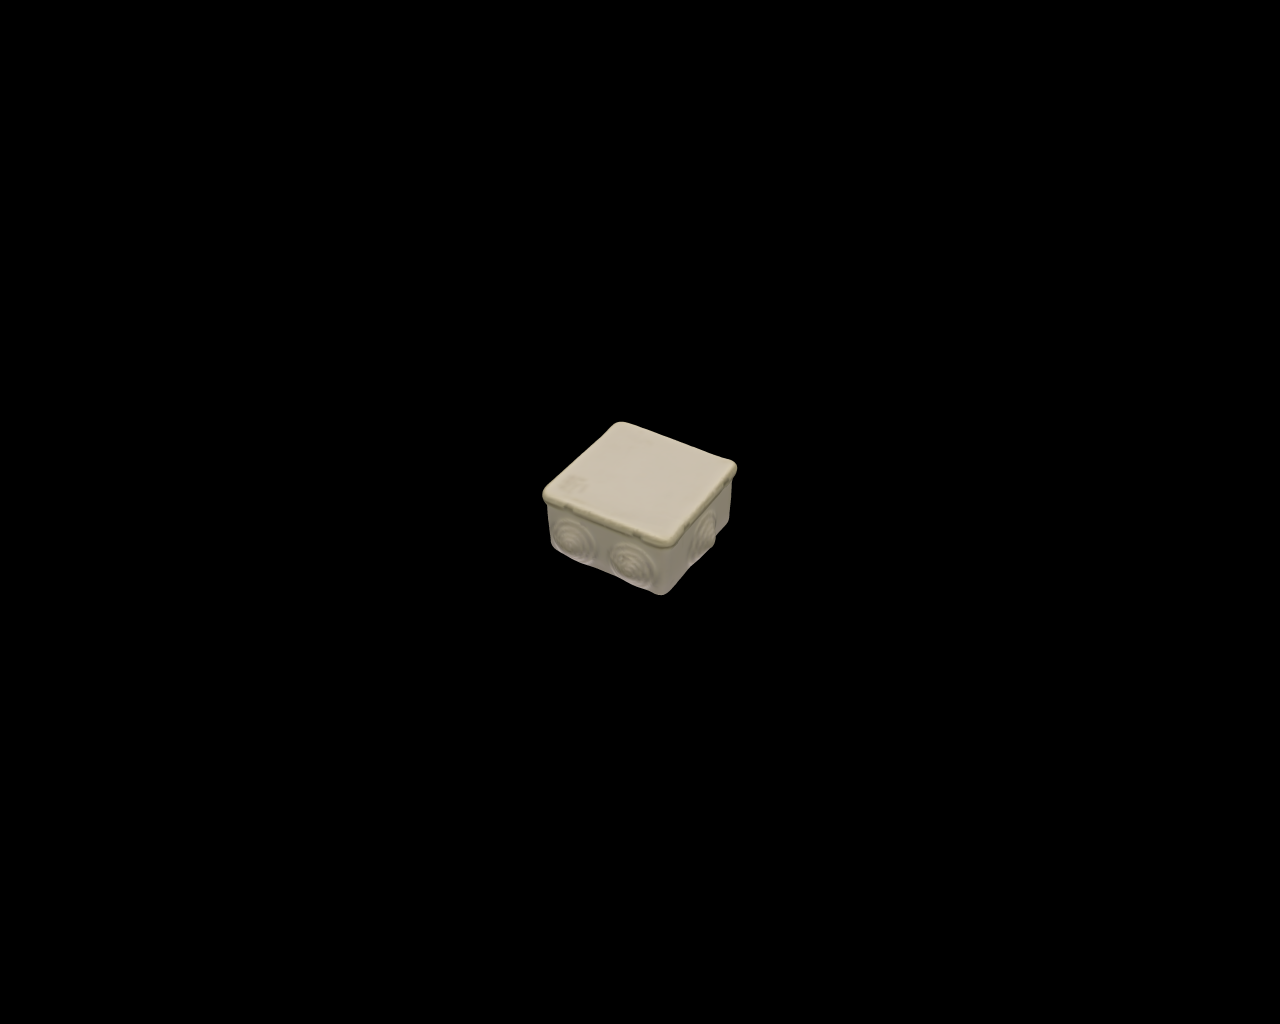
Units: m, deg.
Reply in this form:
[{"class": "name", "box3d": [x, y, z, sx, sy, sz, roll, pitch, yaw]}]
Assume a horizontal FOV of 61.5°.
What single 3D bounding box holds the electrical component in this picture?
[{"class": "electrical component", "box3d": [0.001, -0.003, 0.650, 0.100, 0.048, 0.100, 22, 45, 23]}]
